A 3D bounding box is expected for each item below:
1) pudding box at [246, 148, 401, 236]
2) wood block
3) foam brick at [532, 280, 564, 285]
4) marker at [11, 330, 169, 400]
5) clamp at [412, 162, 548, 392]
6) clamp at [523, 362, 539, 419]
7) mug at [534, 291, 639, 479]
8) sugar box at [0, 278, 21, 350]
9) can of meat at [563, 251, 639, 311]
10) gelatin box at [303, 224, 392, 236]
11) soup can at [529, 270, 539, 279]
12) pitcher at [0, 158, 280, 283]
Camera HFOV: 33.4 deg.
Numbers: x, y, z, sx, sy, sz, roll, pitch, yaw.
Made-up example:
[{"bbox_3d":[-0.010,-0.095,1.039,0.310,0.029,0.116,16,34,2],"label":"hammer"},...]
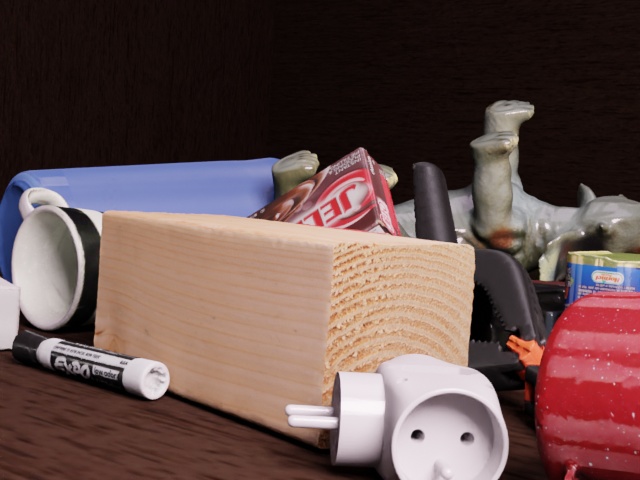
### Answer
[{"bbox_3d":[-0.005,0.001,0.688,0.114,0.039,0.090,-33,31,16],"label":"pudding box"},{"bbox_3d":[-0.028,0.037,0.552,0.090,0.091,0.207,1,4,-39],"label":"wood block"},{"bbox_3d":[0.178,0.058,0.791,0.078,0.051,0.053,4,4,-5],"label":"foam brick"},{"bbox_3d":[-0.126,0.065,0.569,0.121,0.020,0.020,6,4,41],"label":"marker"},{"bbox_3d":[0.070,0.028,0.644,0.036,0.164,0.210,47,-16,-33],"label":"clamp"},{"bbox_3d":[0.158,0.081,0.475,0.172,0.039,0.120,2,-4,39],"label":"clamp"},{"bbox_3d":[0.122,0.066,0.364,0.082,0.093,0.117,0,36,42],"label":"mug"},{"bbox_3d":[-0.263,0.037,0.692,0.093,0.048,0.176,3,6,-30],"label":"sugar box"},{"bbox_3d":[0.185,0.050,0.650,0.058,0.084,0.101,6,4,36],"label":"can of meat"},{"bbox_3d":[0.006,0.037,0.607,0.030,0.089,0.073,1,4,-40],"label":"gelatin box"},{"bbox_3d":[0.153,0.007,0.969,0.102,0.068,0.068,6,3,-9],"label":"soup can"},{"bbox_3d":[-0.141,0.002,0.899,0.242,0.149,0.145,-2,21,-35],"label":"pitcher"}]
